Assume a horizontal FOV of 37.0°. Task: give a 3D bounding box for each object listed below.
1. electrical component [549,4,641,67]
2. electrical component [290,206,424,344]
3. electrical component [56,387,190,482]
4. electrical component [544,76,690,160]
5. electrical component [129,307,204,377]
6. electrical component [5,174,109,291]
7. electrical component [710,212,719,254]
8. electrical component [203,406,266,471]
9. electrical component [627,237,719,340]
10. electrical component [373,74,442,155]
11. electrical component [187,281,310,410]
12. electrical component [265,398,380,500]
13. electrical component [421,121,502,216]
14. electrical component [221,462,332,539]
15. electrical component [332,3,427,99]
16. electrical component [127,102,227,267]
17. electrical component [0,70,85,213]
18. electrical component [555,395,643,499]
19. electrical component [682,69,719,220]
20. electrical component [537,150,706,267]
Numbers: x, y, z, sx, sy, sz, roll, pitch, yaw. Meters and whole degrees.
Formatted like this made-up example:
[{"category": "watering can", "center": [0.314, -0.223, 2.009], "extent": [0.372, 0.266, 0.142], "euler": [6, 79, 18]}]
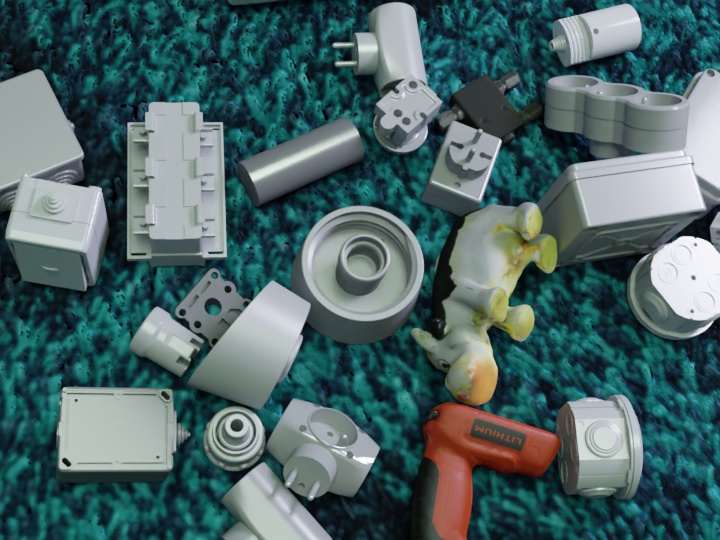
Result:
[{"category": "electrical component", "center": [0.212, -0.215, 0.991], "extent": [0.081, 0.043, 0.043], "euler": [-16, 73, -14]}, {"category": "electrical component", "center": [0.000, 0.000, 0.869], "extent": [0.108, 0.060, 0.108], "euler": [3, 69, -8]}, {"category": "electrical component", "center": [-0.176, 0.124, 0.799], "extent": [0.096, 0.061, 0.061], "euler": [3, 69, -16]}, {"category": "electrical component", "center": [0.218, -0.119, 0.927], "extent": [0.052, 0.073, 0.138], "euler": [-20, 29, -35]}, {"category": "electrical component", "center": [-0.150, 0.057, 0.837], "extent": [0.046, 0.040, 0.040], "euler": [33, 68, -2]}, {"category": "electrical component", "center": [-0.232, -0.028, 0.824], "extent": [0.062, 0.096, 0.061], "euler": [10, 69, -5]}, {"category": "electrical component", "center": [0.335, -0.037, 0.937], "extent": [0.048, 0.066, 0.055], "euler": [15, 54, 35]}, {"category": "electrical component", "center": [-0.093, 0.123, 0.807], "extent": [0.048, 0.062, 0.048], "euler": [3, 70, -7]}, {"category": "electrical component", "center": [0.272, 0.015, 0.909], "extent": [0.080, 0.051, 0.080], "euler": [3, 69, -7]}, {"category": "electrical component", "center": [0.038, -0.130, 0.926], "extent": [0.048, 0.055, 0.066], "euler": [44, 70, 8]}, {"category": "electrical component", "center": [-0.081, 0.056, 0.817], "extent": [0.064, 0.099, 0.099], "euler": [26, 68, -5]}, {"category": "electrical component", "center": [-0.033, 0.143, 0.807], "extent": [0.077, 0.044, 0.079], "euler": [29, 30, 3]}, {"category": "electrical component", "center": [0.090, -0.092, 0.908], "extent": [0.047, 0.076, 0.065], "euler": [21, 68, 0]}, {"category": "electrical component", "center": [-0.075, 0.196, 0.792], "extent": [0.079, 0.044, 0.077], "euler": [-40, 80, -20]}, {"category": "electrical component", "center": [0.015, -0.191, 0.951], "extent": [0.079, 0.044, 0.077], "euler": [-4, 70, -10]}, {"category": "electrical component", "center": [-0.149, -0.070, 0.871], "extent": [0.079, 0.063, 0.121], "euler": [-1, 70, -8]}, {"category": "electrical component", "center": [-0.280, -0.101, 0.871], "extent": [0.100, 0.048, 0.099], "euler": [-25, 75, -17]}, {"category": "electrical component", "center": [0.185, 0.138, 0.835], "extent": [0.051, 0.080, 0.080], "euler": [-1, 70, -4]}, {"category": "electrical component", "center": [0.306, -0.113, 0.959], "extent": [0.078, 0.057, 0.113], "euler": [33, 68, 4]}, {"category": "electrical component", "center": [0.211, -0.049, 0.894], "extent": [0.109, 0.108, 0.056], "euler": [-9, 74, -12]}]
